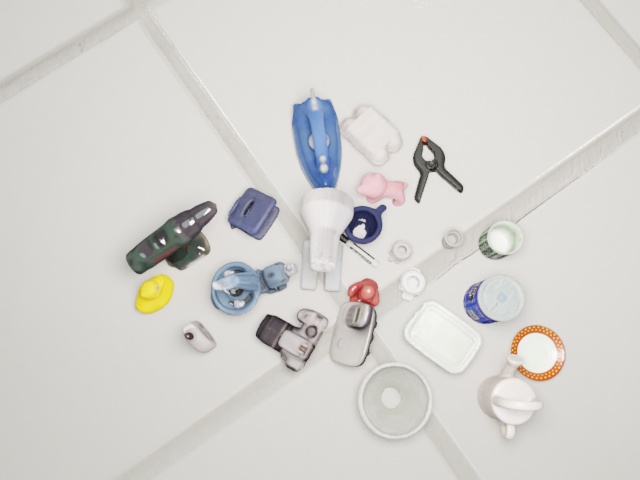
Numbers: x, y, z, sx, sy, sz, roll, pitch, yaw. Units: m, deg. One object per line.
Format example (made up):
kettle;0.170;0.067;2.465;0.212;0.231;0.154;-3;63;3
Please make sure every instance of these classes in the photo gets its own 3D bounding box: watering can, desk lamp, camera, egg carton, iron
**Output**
watering can;0.413;0.340;1.241;0.101;0.194;0.173;-16;79;-3
desk lamp;0.012;0.005;1.295;0.118;0.213;0.203;3;79;1
camera;-0.069;0.212;1.313;0.136;0.101;0.143;28;80;5
egg carton;0.128;-0.261;1.420;0.150;0.069;0.107;44;82;8
iron;0.000;-0.230;1.377;0.118;0.141;0.258;-10;79;-2

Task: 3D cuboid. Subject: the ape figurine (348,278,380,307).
ape figurine;0.107;0.123;1.334;0.078;0.092;0.076;43;82;8

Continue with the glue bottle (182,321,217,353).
glue bottle;-0.277;0.215;1.275;0.037;0.173;0.078;-37;81;-6

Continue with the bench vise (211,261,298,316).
bench vise;-0.161;0.084;1.277;0.207;0.220;0.121;-38;81;-7

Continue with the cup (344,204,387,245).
cup;0.109;-0.037;1.364;0.118;0.095;0.091;-41;82;-7

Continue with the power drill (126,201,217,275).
power drill;-0.317;0.002;1.298;0.230;0.208;0.075;-34;81;-6

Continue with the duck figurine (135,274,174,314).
duck figurine;-0.394;0.123;1.337;0.077;0.086;0.104;39;82;7

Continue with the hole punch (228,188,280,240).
hole punch;-0.163;-0.065;1.371;0.101;0.091;0.109;30;81;6

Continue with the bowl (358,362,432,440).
bowl;0.167;0.360;1.297;0.167;0.075;0.167;0;79;0

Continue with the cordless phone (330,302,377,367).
cordless phone;0.078;0.207;1.271;0.094;0.185;0.148;11;79;3

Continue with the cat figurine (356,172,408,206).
cat figurine;0.149;-0.128;1.370;0.127;0.118;0.067;2;79;1
